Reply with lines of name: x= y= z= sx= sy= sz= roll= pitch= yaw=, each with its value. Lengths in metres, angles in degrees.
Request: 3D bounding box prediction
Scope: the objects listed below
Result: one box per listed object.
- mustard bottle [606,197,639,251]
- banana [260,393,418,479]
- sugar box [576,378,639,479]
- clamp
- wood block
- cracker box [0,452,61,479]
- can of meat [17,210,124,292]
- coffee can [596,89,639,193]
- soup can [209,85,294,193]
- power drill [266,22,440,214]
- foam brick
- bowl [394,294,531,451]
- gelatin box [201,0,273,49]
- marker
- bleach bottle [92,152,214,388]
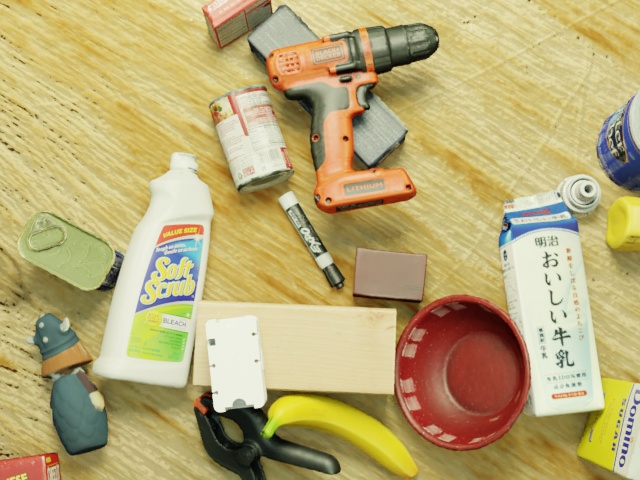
mustard bottle: x=0.410 y=-0.009 z=1.137 sx=0.191 sy=0.096 sz=0.058 roll=5 pitch=84 yaw=1
banana: x=0.019 y=0.201 z=1.124 sx=0.197 sy=0.037 sz=0.069 roll=20 pitch=54 yaw=-26
sugar box: x=0.312 y=0.191 z=1.075 sx=0.048 sy=0.176 sz=0.093 roll=19 pitch=84 yaw=2
clamp: x=-0.073 y=0.236 z=1.141 sx=0.171 sy=0.039 sz=0.120 roll=35 pitch=100 yaw=15
wood block: x=-0.026 y=0.114 z=1.133 sx=0.206 sy=0.090 sz=0.091 roll=2 pitch=84 yaw=0
cracker box: x=-0.350 y=0.342 z=1.122 sx=0.164 sy=0.072 sz=0.214 roll=-8 pitch=82 yaw=-1
can of meat: x=-0.264 y=0.015 z=1.151 sx=0.102 sy=0.084 sz=0.057 roll=27 pitch=85 yaw=3
coffee can: x=0.360 y=-0.111 z=1.127 sx=0.103 sy=0.140 sz=0.103 roll=0 pitch=83 yaw=1
soup can: x=-0.074 y=-0.110 z=1.170 sx=0.068 sy=0.068 sz=0.102 roll=-19 pitch=84 yaw=-1
power drill: x=0.047 y=-0.129 z=1.117 sx=0.184 sy=0.057 sz=0.187 roll=-11 pitch=81 yaw=4
foam brick: x=0.075 y=0.039 z=1.159 sx=0.078 sy=0.051 sz=0.053 roll=7 pitch=85 yaw=2
bowl: x=0.158 y=0.140 z=1.124 sx=0.162 sy=0.055 sz=0.162 roll=-7 pitch=78 yaw=35
gelatin box: x=-0.090 y=-0.252 z=1.176 sx=0.073 sy=0.089 sz=0.030 roll=-33 pitch=85 yaw=-3
marker: x=-0.008 y=0.001 z=1.181 sx=0.020 sy=0.020 sz=0.121 roll=-31 pitch=84 yaw=-3
bleach bottle: x=-0.173 y=0.029 z=1.149 sx=0.102 sy=0.068 sz=0.251 roll=13 pitch=81 yaw=-29
